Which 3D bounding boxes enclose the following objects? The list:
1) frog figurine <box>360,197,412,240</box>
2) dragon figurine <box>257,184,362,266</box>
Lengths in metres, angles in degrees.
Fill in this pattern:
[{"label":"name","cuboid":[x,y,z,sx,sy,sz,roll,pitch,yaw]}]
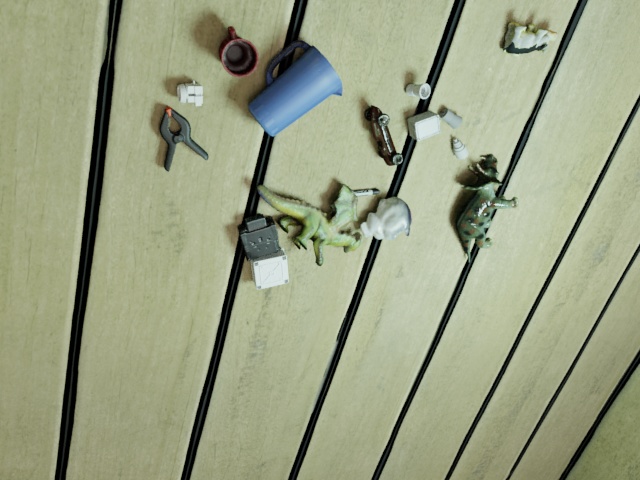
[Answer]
[{"label":"frog figurine","cuboid":[0.209,-0.066,1.654,0.159,0.122,0.138,-7,87,-8]},{"label":"dragon figurine","cuboid":[0.005,-0.080,1.581,0.244,0.124,0.403,-41,125,-9]}]
